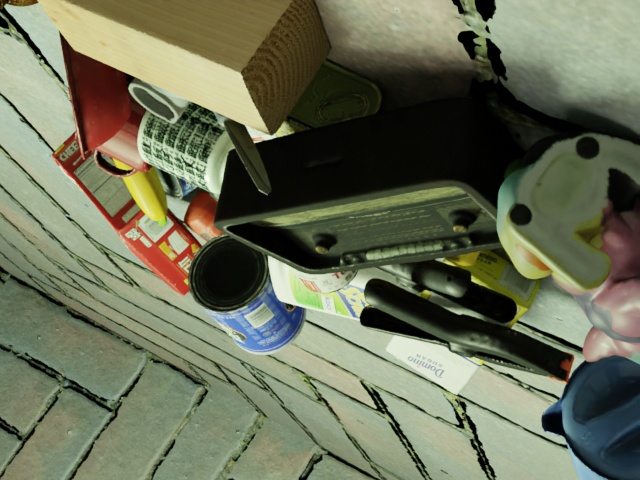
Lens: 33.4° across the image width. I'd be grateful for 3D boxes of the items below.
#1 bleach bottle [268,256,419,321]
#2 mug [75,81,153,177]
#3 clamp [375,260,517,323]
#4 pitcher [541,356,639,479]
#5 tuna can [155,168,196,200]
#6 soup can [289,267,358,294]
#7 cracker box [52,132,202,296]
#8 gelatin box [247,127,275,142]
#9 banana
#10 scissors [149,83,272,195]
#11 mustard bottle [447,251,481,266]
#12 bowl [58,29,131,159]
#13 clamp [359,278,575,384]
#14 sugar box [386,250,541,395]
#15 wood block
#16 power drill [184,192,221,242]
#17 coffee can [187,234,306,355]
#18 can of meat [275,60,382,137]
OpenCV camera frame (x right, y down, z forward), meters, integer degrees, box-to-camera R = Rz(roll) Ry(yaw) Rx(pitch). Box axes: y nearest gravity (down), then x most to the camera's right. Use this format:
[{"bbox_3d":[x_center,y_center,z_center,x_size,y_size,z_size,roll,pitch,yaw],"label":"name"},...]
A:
[{"bbox_3d":[0.072,0.052,1.167,0.251,0.068,0.102,14,143,19],"label":"bleach bottle"},{"bbox_3d":[-0.212,-0.117,1.167,0.081,0.093,0.117,27,123,0],"label":"mug"},{"bbox_3d":[0.088,0.027,0.962,0.172,0.039,0.120,20,170,27],"label":"clamp"},{"bbox_3d":[0.324,0.203,1.087,0.149,0.145,0.242,39,172,24],"label":"pitcher"},{"bbox_3d":[-0.176,-0.092,1.255,0.086,0.033,0.086,44,158,22],"label":"tuna can"},{"bbox_3d":[-0.007,0.001,1.046,0.069,0.068,0.102,22,161,32],"label":"soup can"},{"bbox_3d":[-0.249,-0.040,1.422,0.214,0.072,0.164,42,173,41],"label":"cracker box"},{"bbox_3d":[-0.060,-0.121,1.000,0.089,0.030,0.073,41,160,-28],"label":"gelatin box"},{"bbox_3d":[-0.226,-0.098,1.241,0.070,0.037,0.198,3,121,63],"label":"banana"},{"bbox_3d":[-0.093,-0.104,0.854,0.096,0.202,0.016,-4,136,-4],"label":"scissors"},{"bbox_3d":[0.056,-0.043,0.959,0.192,0.058,0.096,25,165,27],"label":"mustard bottle"},{"bbox_3d":[-0.220,-0.163,1.043,0.055,0.162,0.162,-10,168,-10],"label":"bowl"},{"bbox_3d":[0.130,0.085,0.981,0.210,0.036,0.164,17,169,12],"label":"clamp"},{"bbox_3d":[0.140,0.078,1.072,0.093,0.048,0.176,32,143,4],"label":"sugar box"},{"bbox_3d":[-0.108,-0.171,0.830,0.206,0.090,0.090,25,163,24],"label":"wood block"},{"bbox_3d":[-0.095,-0.024,1.303,0.184,0.057,0.188,40,163,-25],"label":"power drill"},{"bbox_3d":[-0.085,0.066,1.275,0.103,0.102,0.140,24,164,27],"label":"coffee can"},{"bbox_3d":[0.003,-0.103,0.885,0.102,0.057,0.084,27,165,17],"label":"can of meat"}]
